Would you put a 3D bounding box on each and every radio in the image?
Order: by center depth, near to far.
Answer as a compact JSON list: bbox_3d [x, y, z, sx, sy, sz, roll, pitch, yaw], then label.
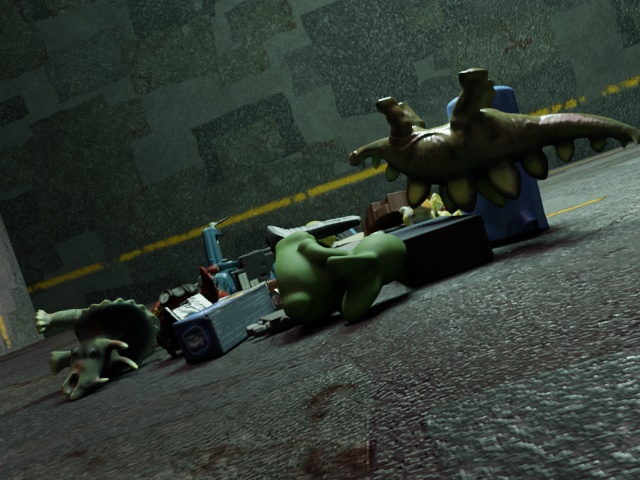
[{"bbox_3d":[0.171,0.011,0.841,0.131,0.073,0.229,-18,3,-1],"label":"radio"}]

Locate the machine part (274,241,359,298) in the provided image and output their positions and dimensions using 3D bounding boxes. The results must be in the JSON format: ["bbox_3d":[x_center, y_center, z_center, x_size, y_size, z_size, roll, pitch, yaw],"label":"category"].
[{"bbox_3d":[0.022,0.057,0.889,0.079,0.079,0.243,-17,2,43],"label":"machine part"}]

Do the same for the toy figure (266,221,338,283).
[{"bbox_3d":[-0.039,0.040,1.125,0.180,0.089,0.082,-41,40,2],"label":"toy figure"}]

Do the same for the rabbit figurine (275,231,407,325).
[{"bbox_3d":[0.031,0.036,0.697,0.170,0.121,0.159,-21,8,6],"label":"rabbit figurine"}]

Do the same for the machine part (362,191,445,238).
[{"bbox_3d":[0.172,-0.035,1.110,0.179,0.056,0.179,-8,-31,-5],"label":"machine part"}]

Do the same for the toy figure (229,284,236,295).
[{"bbox_3d":[-0.133,0.108,1.249,0.154,0.064,0.057,-14,-37,-12],"label":"toy figure"}]

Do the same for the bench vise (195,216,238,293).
[{"bbox_3d":[-0.266,0.065,1.382,0.129,0.240,0.223,-22,-16,25],"label":"bench vise"}]

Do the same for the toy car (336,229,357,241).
[{"bbox_3d":[0.028,0.032,1.365,0.162,0.109,0.102,-28,-32,-35],"label":"toy car"}]

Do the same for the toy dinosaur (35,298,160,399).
[{"bbox_3d":[-0.352,0.166,0.950,0.192,0.131,0.405,-7,-2,1],"label":"toy dinosaur"}]

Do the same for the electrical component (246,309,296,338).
[{"bbox_3d":[-0.057,0.115,0.766,0.094,0.021,0.063,-19,1,-24],"label":"electrical component"}]

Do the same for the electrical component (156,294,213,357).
[{"bbox_3d":[-0.194,0.127,0.853,0.119,0.048,0.074,-26,-37,-50],"label":"electrical component"}]

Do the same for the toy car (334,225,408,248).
[{"bbox_3d":[0.096,0.028,1.026,0.202,0.073,0.056,-19,2,-23],"label":"toy car"}]

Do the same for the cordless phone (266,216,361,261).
[{"bbox_3d":[-0.002,-0.003,0.977,0.184,0.088,0.147,-18,9,-8],"label":"cordless phone"}]

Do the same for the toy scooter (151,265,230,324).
[{"bbox_3d":[-0.259,0.117,1.091,0.184,0.135,0.075,-16,44,-40],"label":"toy scooter"}]

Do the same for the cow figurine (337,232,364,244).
[{"bbox_3d":[0.035,0.039,1.229,0.195,0.085,0.127,-21,8,-7],"label":"cow figurine"}]

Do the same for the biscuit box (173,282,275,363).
[{"bbox_3d":[-0.135,0.119,0.803,0.059,0.062,0.202,-20,1,18],"label":"biscuit box"}]

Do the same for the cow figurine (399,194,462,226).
[{"bbox_3d":[0.201,-0.033,1.009,0.098,0.068,0.167,-36,-42,30],"label":"cow figurine"}]

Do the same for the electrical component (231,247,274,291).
[{"bbox_3d":[-0.125,0.077,1.187,0.134,0.115,0.058,-17,-1,-12],"label":"electrical component"}]

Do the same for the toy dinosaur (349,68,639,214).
[{"bbox_3d":[0.227,-0.140,0.791,0.472,0.198,0.105,-6,2,42],"label":"toy dinosaur"}]
